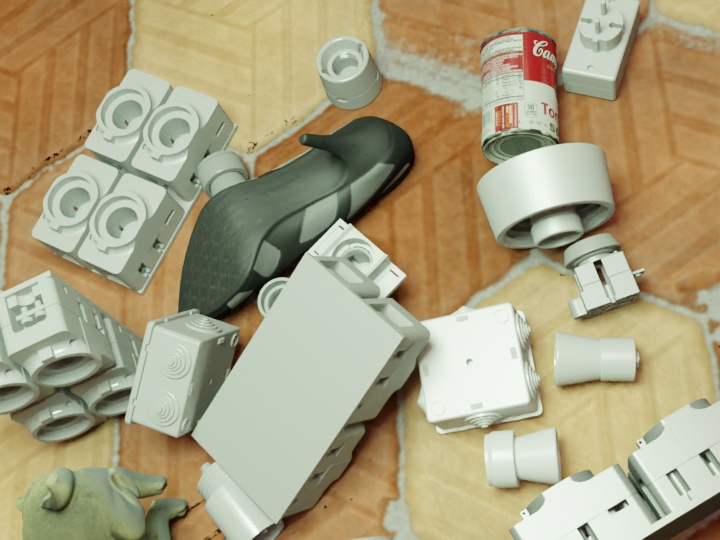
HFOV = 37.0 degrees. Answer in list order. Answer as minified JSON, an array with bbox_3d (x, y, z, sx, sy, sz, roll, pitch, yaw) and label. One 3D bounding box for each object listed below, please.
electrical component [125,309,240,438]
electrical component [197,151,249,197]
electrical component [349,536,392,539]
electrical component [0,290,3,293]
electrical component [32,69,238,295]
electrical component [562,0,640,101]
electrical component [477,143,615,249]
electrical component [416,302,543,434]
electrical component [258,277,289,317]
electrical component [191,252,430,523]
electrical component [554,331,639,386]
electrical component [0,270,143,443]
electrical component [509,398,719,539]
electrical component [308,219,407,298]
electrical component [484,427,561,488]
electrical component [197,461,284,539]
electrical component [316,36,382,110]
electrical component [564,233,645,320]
[{"bbox_3d":[-0.145,0.085,0.894,0.048,0.100,0.099,17,100,15],"label":"electrical component"},{"bbox_3d":[-0.120,-0.076,0.987,0.045,0.045,0.055,-29,65,2],"label":"electrical component"},{"bbox_3d":[-0.037,0.256,0.833,0.138,0.052,0.073,-12,67,9],"label":"electrical component"},{"bbox_3d":[-0.352,0.041,1.000,0.055,0.048,0.066,2,70,23],"label":"electrical component"},{"bbox_3d":[-0.211,-0.086,1.005,0.105,0.060,0.186,22,76,21],"label":"electrical component"},{"bbox_3d":[0.210,-0.205,0.937,0.047,0.075,0.083,15,74,19],"label":"electrical component"},{"bbox_3d":[0.155,-0.052,0.877,0.108,0.108,0.060,-15,72,8],"label":"electrical component"},{"bbox_3d":[0.093,0.078,0.866,0.100,0.048,0.099,-13,70,15],"label":"electrical component"},{"bbox_3d":[-0.063,0.033,0.929,0.040,0.046,0.040,-5,68,12],"label":"electrical component"},{"bbox_3d":[-0.039,0.092,0.858,0.105,0.060,0.186,41,109,24],"label":"electrical component"},{"bbox_3d":[0.188,0.071,0.856,0.065,0.044,0.044,0,69,9],"label":"electrical component"},{"bbox_3d":[-0.248,0.080,0.880,0.105,0.186,0.060,-25,65,4],"label":"electrical component"},{"bbox_3d":[0.203,0.165,0.779,0.186,0.105,0.060,-31,65,1],"label":"electrical component"},{"bbox_3d":[0.000,0.000,0.917,0.042,0.063,0.081,-46,66,-5],"label":"electrical component"},{"bbox_3d":[0.127,0.147,0.839,0.055,0.045,0.045,-6,68,12],"label":"electrical component"},{"bbox_3d":[-0.104,0.190,0.880,0.043,0.043,0.081,-42,66,-4],"label":"electrical component"},{"bbox_3d":[-0.011,-0.184,1.000,0.055,0.047,0.055,-5,68,12],"label":"electrical component"},{"bbox_3d":[0.196,0.003,0.877,0.066,0.048,0.055,-20,74,6],"label":"electrical component"}]
